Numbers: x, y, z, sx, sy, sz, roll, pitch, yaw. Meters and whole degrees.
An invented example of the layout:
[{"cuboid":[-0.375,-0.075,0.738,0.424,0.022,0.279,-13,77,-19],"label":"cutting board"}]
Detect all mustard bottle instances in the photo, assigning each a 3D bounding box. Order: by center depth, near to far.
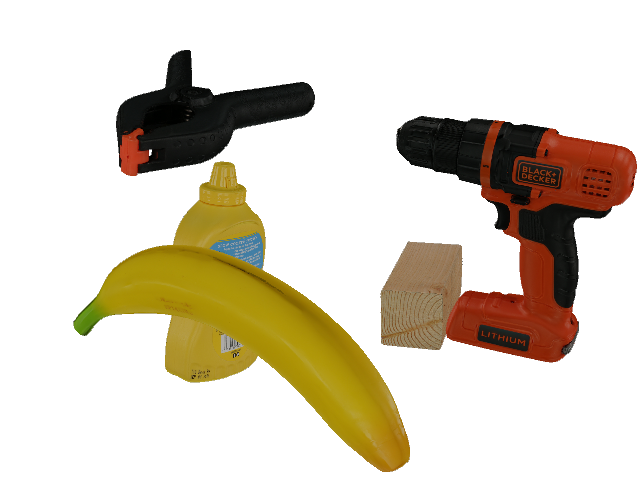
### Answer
[{"cuboid":[-0.091,0.025,0.951,0.058,0.192,0.096,19,21,38],"label":"mustard bottle"}]

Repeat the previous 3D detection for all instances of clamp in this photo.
[{"cuboid":[-0.096,-0.094,0.757,0.120,0.039,0.171,18,30,29],"label":"clamp"}]

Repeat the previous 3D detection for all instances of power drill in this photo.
[{"cuboid":[0.144,-0.004,0.846,0.185,0.188,0.057,13,31,20],"label":"power drill"}]

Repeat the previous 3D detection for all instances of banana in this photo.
[{"cuboid":[-0.036,0.047,0.536,0.198,0.070,0.037,21,23,24],"label":"banana"}]

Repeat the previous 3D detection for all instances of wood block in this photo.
[{"cuboid":[0.156,0.080,1.617,0.091,0.090,0.206,4,21,14],"label":"wood block"}]
